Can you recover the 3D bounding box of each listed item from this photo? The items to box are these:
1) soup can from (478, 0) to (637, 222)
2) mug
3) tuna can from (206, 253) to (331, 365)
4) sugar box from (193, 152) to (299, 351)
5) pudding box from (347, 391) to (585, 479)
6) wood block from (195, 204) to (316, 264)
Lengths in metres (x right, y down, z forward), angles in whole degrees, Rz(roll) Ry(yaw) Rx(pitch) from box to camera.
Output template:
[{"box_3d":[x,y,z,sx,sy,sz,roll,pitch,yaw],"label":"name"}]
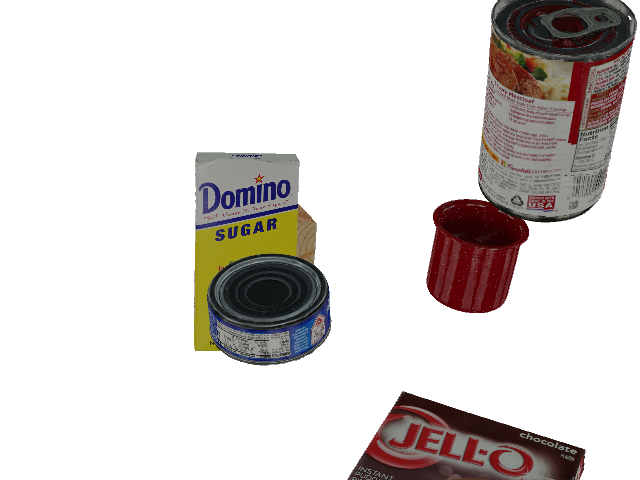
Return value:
[{"box_3d":[0.116,-0.068,0.538,0.068,0.102,0.068,-1,42,1],"label":"soup can"},{"box_3d":[0.145,0.011,1.051,0.093,0.081,0.117,-7,34,-22],"label":"mug"},{"box_3d":[-0.036,0.046,0.740,0.086,0.034,0.086,-2,35,1],"label":"tuna can"},{"box_3d":[-0.067,0.010,0.962,0.093,0.176,0.048,0,14,-6],"label":"sugar box"},{"box_3d":[0.079,0.136,0.585,0.114,0.039,0.089,17,34,18],"label":"pudding box"},{"box_3d":[-0.087,-0.021,1.358,0.090,0.090,0.206,-7,28,-22],"label":"wood block"}]
